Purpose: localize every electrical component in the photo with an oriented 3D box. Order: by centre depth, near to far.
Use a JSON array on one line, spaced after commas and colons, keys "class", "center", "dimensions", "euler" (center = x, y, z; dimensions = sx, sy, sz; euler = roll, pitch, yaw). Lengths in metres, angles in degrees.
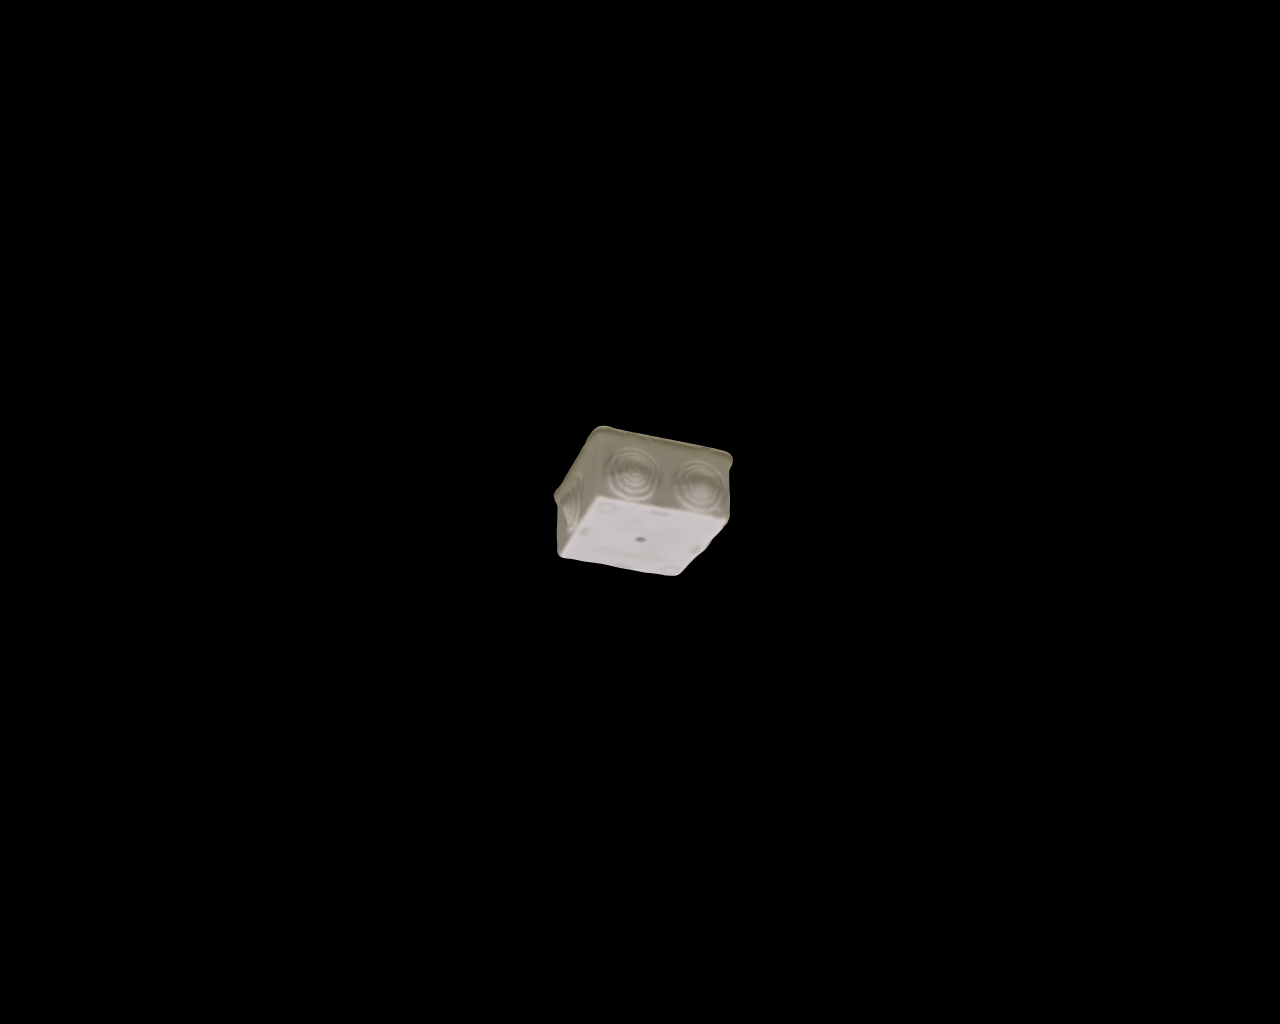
[{"class": "electrical component", "center": [0.001, -0.003, 0.650], "dimensions": [0.100, 0.048, 0.099], "euler": [11, -32, -18]}]
